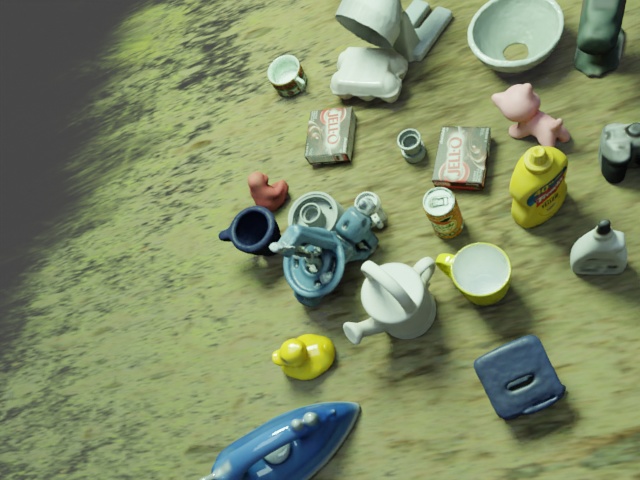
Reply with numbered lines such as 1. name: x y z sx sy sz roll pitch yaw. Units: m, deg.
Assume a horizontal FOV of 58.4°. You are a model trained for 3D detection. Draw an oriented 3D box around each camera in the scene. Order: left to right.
1. camera: 0.513 -0.118 0.878 0.142 0.101 0.137 -4 68 20

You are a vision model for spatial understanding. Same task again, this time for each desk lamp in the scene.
1. desk lamp: 0.140 -0.436 1.089 0.117 0.214 0.203 32 83 29

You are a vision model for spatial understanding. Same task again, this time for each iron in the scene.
1. iron: -0.063 0.321 0.898 0.258 0.142 0.118 -35 61 5

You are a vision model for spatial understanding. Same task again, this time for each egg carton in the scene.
1. egg carton: 0.098 -0.329 1.144 0.150 0.070 0.107 9 73 24

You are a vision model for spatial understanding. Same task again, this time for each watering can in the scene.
1. watering can: 0.112 0.093 0.893 0.100 0.194 0.173 19 77 27

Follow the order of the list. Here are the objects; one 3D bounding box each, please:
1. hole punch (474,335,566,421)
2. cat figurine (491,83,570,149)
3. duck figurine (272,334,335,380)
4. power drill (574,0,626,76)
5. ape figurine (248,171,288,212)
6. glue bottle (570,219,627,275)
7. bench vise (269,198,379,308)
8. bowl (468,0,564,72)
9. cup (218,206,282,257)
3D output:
1. hole punch: 0.293 0.203 0.837 0.108 0.091 0.101 -27 62 9
2. cat figurine: 0.357 -0.214 0.968 0.067 0.118 0.127 -47 60 -2
3. duck figurine: -0.031 0.193 0.970 0.104 0.086 0.077 -19 63 13
4. power drill: 0.467 -0.384 0.943 0.075 0.209 0.230 9 72 24
5. ape figurine: -0.109 -0.102 1.118 0.077 0.092 0.076 20 77 27
6. glue bottle: 0.405 0.008 0.826 0.078 0.173 0.037 0 69 22
7. bench vise: -0.001 0.000 0.961 0.121 0.220 0.207 20 77 27
8. bowl: 0.360 -0.370 1.056 0.167 0.075 0.167 -8 66 18
9. cup: -0.122 -0.003 1.081 0.117 0.095 0.091 -12 65 17
